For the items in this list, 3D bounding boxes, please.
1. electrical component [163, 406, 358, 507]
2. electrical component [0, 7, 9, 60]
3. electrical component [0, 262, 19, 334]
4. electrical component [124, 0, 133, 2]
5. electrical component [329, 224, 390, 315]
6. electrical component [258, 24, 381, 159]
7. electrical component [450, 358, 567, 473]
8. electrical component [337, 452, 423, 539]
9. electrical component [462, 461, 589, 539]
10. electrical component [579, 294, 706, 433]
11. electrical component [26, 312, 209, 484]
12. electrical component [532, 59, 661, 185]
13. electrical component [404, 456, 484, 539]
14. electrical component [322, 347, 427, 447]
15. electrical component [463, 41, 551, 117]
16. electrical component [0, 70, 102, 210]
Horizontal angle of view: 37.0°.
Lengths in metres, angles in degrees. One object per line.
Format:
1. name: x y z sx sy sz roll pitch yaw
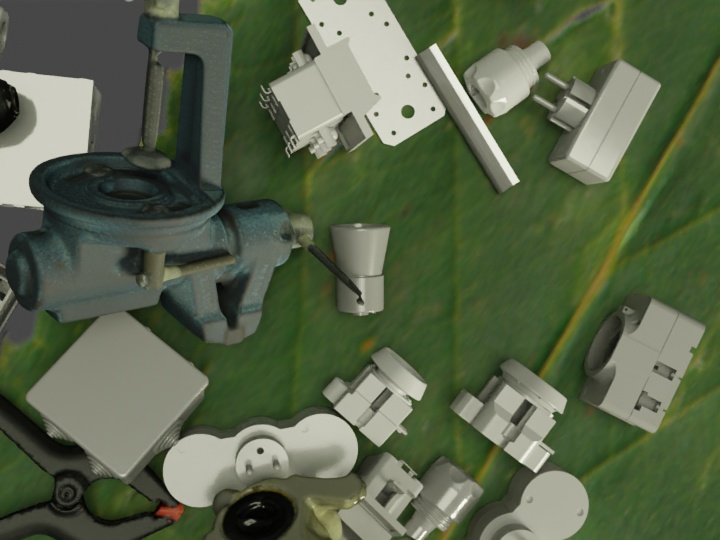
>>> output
1. electrical component: -0.070 0.135 0.761 0.138 0.074 0.052 -9 93 -7
2. electrical component: -0.278 -0.168 0.742 0.062 0.043 0.043 11 90 -7
3. electrical component: -0.304 0.028 0.737 0.109 0.056 0.108 30 88 -7
4. electrical component: -0.156 -0.239 0.749 0.050 0.056 0.089 36 87 -7
5. electrical component: 0.000 0.000 0.784 0.044 0.044 0.065 -1 96 -7
6. electrical component: -0.030 -0.114 0.736 0.063 0.121 0.078 -29 95 -5
7. electrical component: 0.115 0.102 0.793 0.078 0.058 0.057 37 89 -6
8. electrical component: 0.009 0.167 0.775 0.042 0.081 0.063 46 63 -6
9. electrical component: 0.112 0.203 0.786 0.138 0.074 0.052 -45 96 -4
10. electrical component: 0.207 0.067 0.807 0.056 0.050 0.089 27 88 -8
11. electrical component: -0.165 0.087 0.743 0.100 0.048 0.099 38 70 7
12. electrical component: 0.165 -0.118 0.798 0.076 0.047 0.083 29 88 -7
13. electrical component: 0.058 0.173 0.794 0.043 0.043 0.062 40 88 -7
14. electrical component: 0.015 0.090 0.786 0.066 0.048 0.055 42 94 -6
15. electrical component: 0.111 -0.145 0.793 0.062 0.043 0.043 -35 95 -6
16. electrical component: -0.259 -0.090 0.737 0.150 0.062 0.089 5 91 -7
